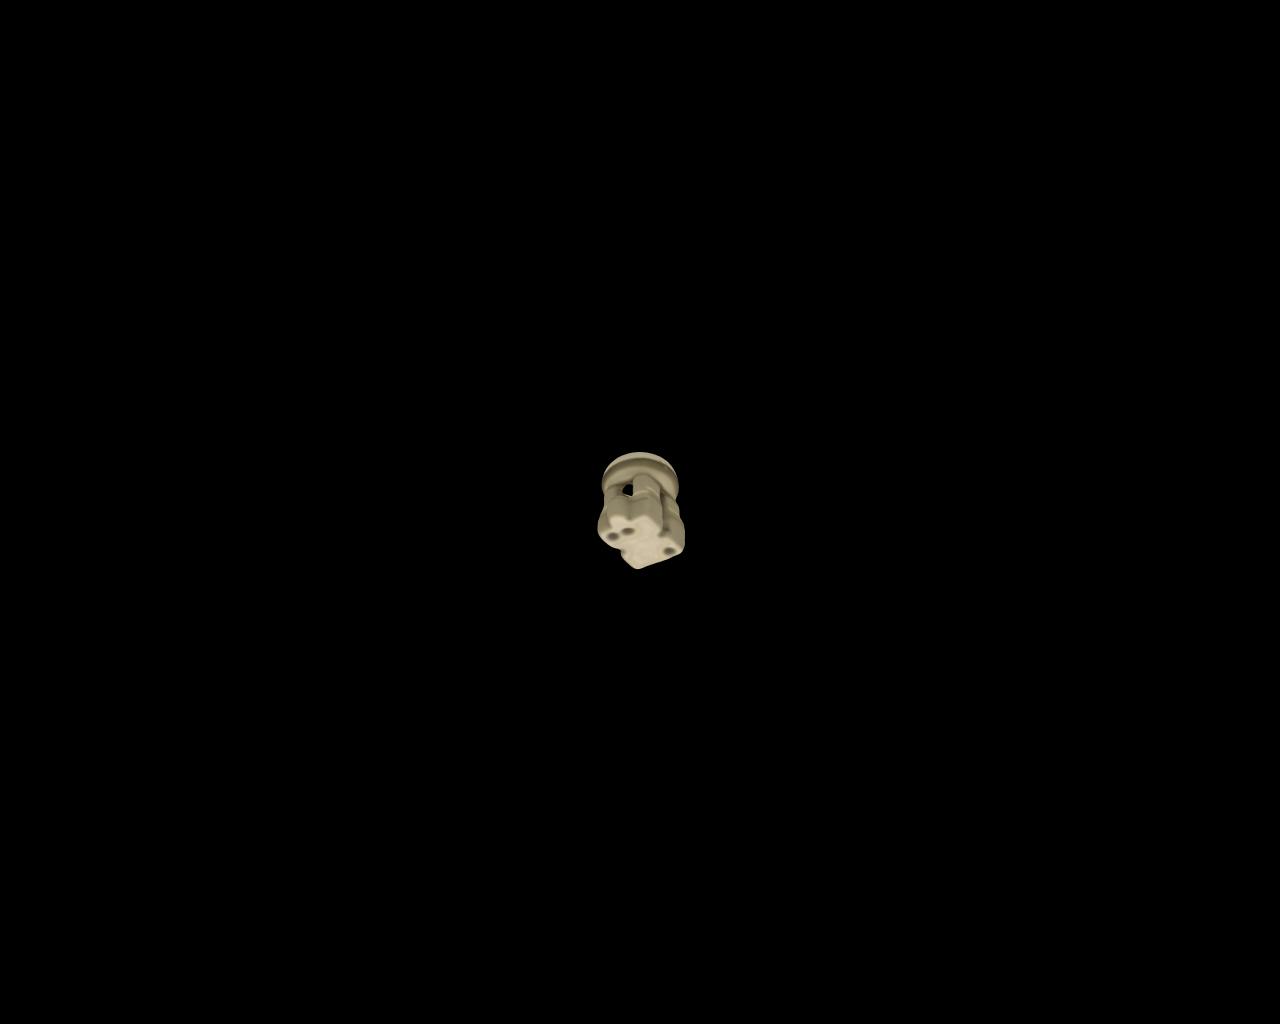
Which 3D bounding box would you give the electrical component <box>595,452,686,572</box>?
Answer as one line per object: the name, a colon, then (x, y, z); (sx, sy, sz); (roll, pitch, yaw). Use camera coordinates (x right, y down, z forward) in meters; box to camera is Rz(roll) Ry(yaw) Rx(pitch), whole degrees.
electrical component: (0.001, -0.003, 0.650); (0.048, 0.055, 0.066); (-22, -45, 24)
